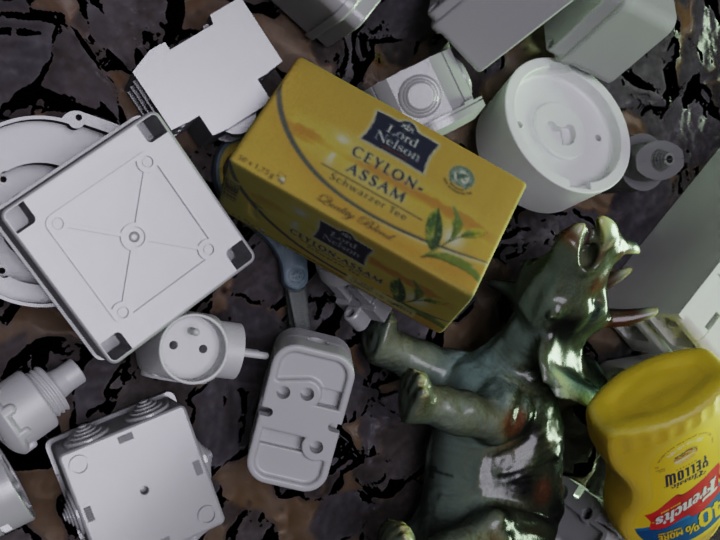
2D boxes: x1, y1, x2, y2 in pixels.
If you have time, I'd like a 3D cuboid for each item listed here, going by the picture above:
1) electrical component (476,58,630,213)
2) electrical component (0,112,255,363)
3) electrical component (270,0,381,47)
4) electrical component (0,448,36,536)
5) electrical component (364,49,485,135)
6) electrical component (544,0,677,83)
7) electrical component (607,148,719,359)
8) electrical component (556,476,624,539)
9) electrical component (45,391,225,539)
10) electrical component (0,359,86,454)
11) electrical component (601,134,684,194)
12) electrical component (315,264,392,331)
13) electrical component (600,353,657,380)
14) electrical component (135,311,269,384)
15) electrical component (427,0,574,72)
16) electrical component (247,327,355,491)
[{"bbox_3d":[0.136,-0.093,0.789,0.108,0.060,0.108,11,65,-24],"label":"electrical component"},{"bbox_3d":[-0.137,-0.019,0.630,0.109,0.056,0.108,-38,105,-18],"label":"electrical component"},{"bbox_3d":[-0.003,-0.213,0.724,0.057,0.078,0.113,40,77,-16],"label":"electrical component"},{"bbox_3d":[-0.231,0.138,0.650,0.047,0.055,0.055,-29,102,-16],"label":"electrical component"},{"bbox_3d":[0.042,-0.115,0.745,0.080,0.080,0.051,-29,97,-20],"label":"electrical component"},{"bbox_3d":[0.176,-0.204,0.778,0.057,0.078,0.113,19,54,-24],"label":"electrical component"},{"bbox_3d":[0.283,-0.016,0.833,0.060,0.105,0.186,46,75,-17],"label":"electrical component"},{"bbox_3d":[0.168,0.194,0.810,0.057,0.078,0.058,32,91,-40],"label":"electrical component"},{"bbox_3d":[-0.143,0.136,0.690,0.100,0.048,0.099,-21,100,-21],"label":"electrical component"},{"bbox_3d":[-0.201,0.080,0.667,0.062,0.048,0.048,-37,105,-25],"label":"electrical component"},{"bbox_3d":[0.208,-0.081,0.813,0.043,0.081,0.043,-1,92,-23],"label":"electrical component"},{"bbox_3d":[0.000,0.000,0.738,0.055,0.048,0.066,49,62,-42],"label":"electrical component"},{"bbox_3d":[0.224,0.096,0.817,0.059,0.095,0.053,-7,94,-22],"label":"electrical component"},{"bbox_3d":[-0.099,0.050,0.690,0.079,0.077,0.044,10,87,-23],"label":"electrical component"},{"bbox_3d":[0.106,-0.205,0.732,0.056,0.109,0.108,41,34,-21],"label":"electrical component"},{"bbox_3d":[-0.040,0.090,0.716,0.054,0.059,0.095,14,100,-6],"label":"electrical component"}]
